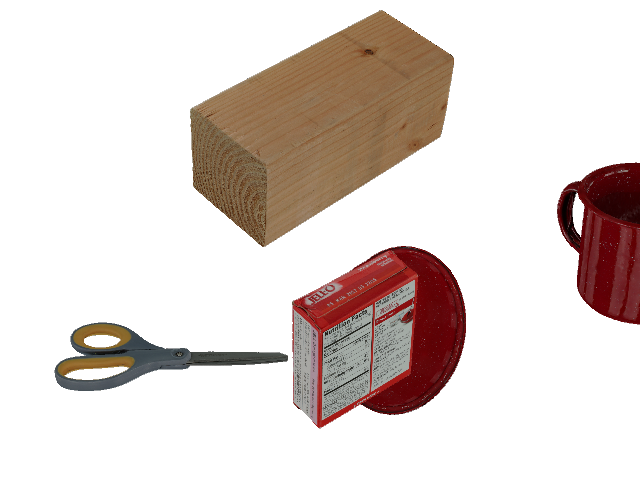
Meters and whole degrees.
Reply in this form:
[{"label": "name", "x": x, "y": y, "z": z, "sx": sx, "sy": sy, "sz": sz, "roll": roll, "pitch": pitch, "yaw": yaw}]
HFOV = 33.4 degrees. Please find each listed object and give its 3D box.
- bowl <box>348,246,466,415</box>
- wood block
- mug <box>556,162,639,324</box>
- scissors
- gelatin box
[{"label": "bowl", "x": 0.055, "y": 0.080, "z": 0.997, "sx": 0.162, "sy": 0.162, "sz": 0.055, "roll": 0, "pitch": -11, "yaw": 43}, {"label": "wood block", "x": 0.003, "y": -0.096, "z": 0.869, "sx": 0.205, "sy": 0.090, "sz": 0.091, "roll": -33, "pitch": 57, "yaw": -30}, {"label": "mug", "x": 0.211, "y": -0.001, "z": 0.736, "sx": 0.093, "sy": 0.081, "sz": 0.117, "roll": -26, "pitch": 39, "yaw": -34}, {"label": "scissors", "x": -0.139, "y": 0.096, "z": 0.962, "sx": 0.201, "sy": 0.016, "sz": 0.096, "roll": -8, "pitch": 33, "yaw": -17}, {"label": "gelatin box", "x": 0.019, "y": 0.058, "z": 0.626, "sx": 0.073, "sy": 0.089, "sz": 0.030, "roll": -27, "pitch": 48, "yaw": -27}]
